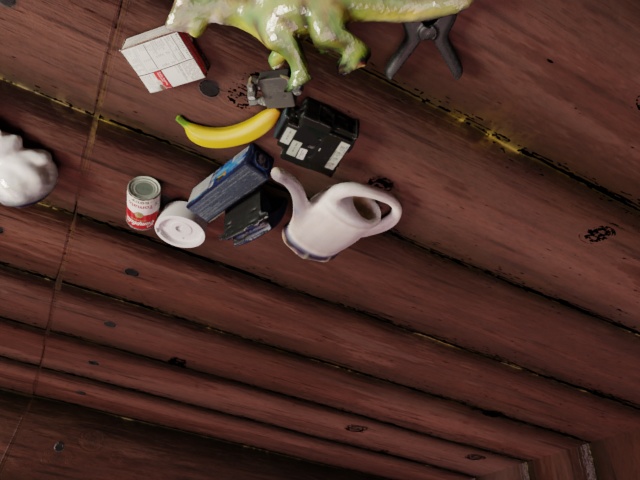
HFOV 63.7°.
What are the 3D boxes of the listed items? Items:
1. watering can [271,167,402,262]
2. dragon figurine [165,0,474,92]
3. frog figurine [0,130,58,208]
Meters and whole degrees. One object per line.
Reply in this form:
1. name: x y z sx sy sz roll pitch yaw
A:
1. watering can: 0.003 -0.051 1.014 0.346 0.106 0.220 12 143 -38
2. dragon figurine: -0.026 -0.347 0.694 0.408 0.125 0.238 -15 128 22
3. frog figurine: -0.592 -0.147 0.996 0.138 0.125 0.155 -19 136 -22
